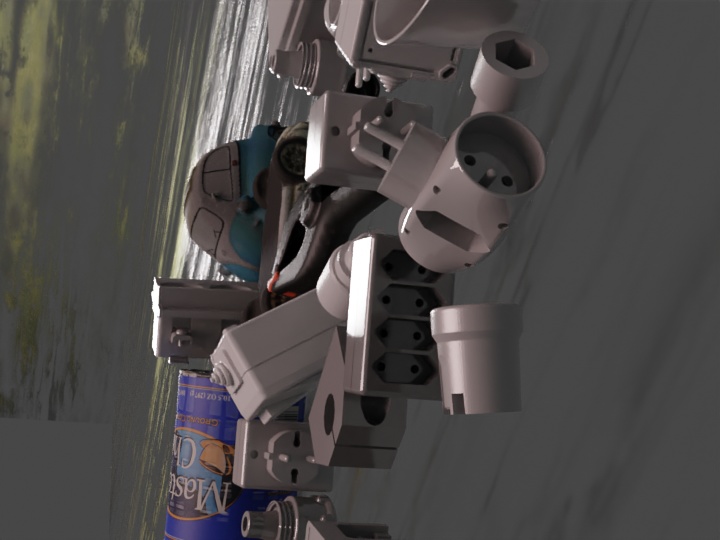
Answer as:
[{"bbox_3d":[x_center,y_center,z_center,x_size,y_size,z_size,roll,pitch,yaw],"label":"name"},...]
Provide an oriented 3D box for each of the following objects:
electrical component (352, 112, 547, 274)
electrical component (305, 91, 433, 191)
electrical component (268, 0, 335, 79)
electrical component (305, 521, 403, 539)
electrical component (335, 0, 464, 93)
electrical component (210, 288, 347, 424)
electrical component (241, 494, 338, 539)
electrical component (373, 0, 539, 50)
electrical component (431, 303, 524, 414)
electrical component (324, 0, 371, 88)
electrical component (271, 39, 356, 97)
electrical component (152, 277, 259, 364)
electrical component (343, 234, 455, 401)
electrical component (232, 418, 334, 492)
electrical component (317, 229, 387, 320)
[{"bbox_3d":[0.034,-0.042,0.492,0.043,0.079,0.077,-63,4,-30],"label":"electrical component"},{"bbox_3d":[0.010,-0.075,0.610,0.077,0.066,0.047,159,116,-73],"label":"electrical component"},{"bbox_3d":[-0.034,-0.222,0.843,0.108,0.056,0.108,118,153,-54],"label":"electrical component"},{"bbox_3d":[-0.011,0.191,0.607,0.050,0.056,0.089,-172,88,-75],"label":"electrical component"},{"bbox_3d":[0.024,-0.147,0.592,0.061,0.062,0.096,-113,33,-61],"label":"electrical component"},{"bbox_3d":[-0.054,0.062,0.726,0.061,0.096,0.061,59,154,11],"label":"electrical component"},{"bbox_3d":[-0.049,0.175,0.734,0.048,0.062,0.048,-170,90,-68],"label":"electrical component"},{"bbox_3d":[0.048,-0.150,0.502,0.099,0.064,0.099,-174,90,-74],"label":"electrical component"},{"bbox_3d":[0.052,0.039,0.469,0.040,0.040,0.046,155,113,-72],"label":"electrical component"},{"bbox_3d":[0.004,-0.160,0.703,0.077,0.044,0.079,167,109,-74],"label":"electrical component"},{"bbox_3d":[-0.035,-0.152,0.809,0.043,0.062,0.043,-174,90,-75],"label":"electrical component"},{"bbox_3d":[-0.111,0.043,0.899,0.079,0.121,0.063,-146,61,-73],"label":"electrical component"},{"bbox_3d":[0.016,0.027,0.587,0.076,0.047,0.083,168,107,-74],"label":"electrical component"},{"bbox_3d":[-0.049,0.129,0.747,0.077,0.066,0.047,159,116,-73],"label":"electrical component"},{"bbox_3d":[0.000,0.000,0.668,0.078,0.040,0.040,120,152,-55],"label":"electrical component"}]
